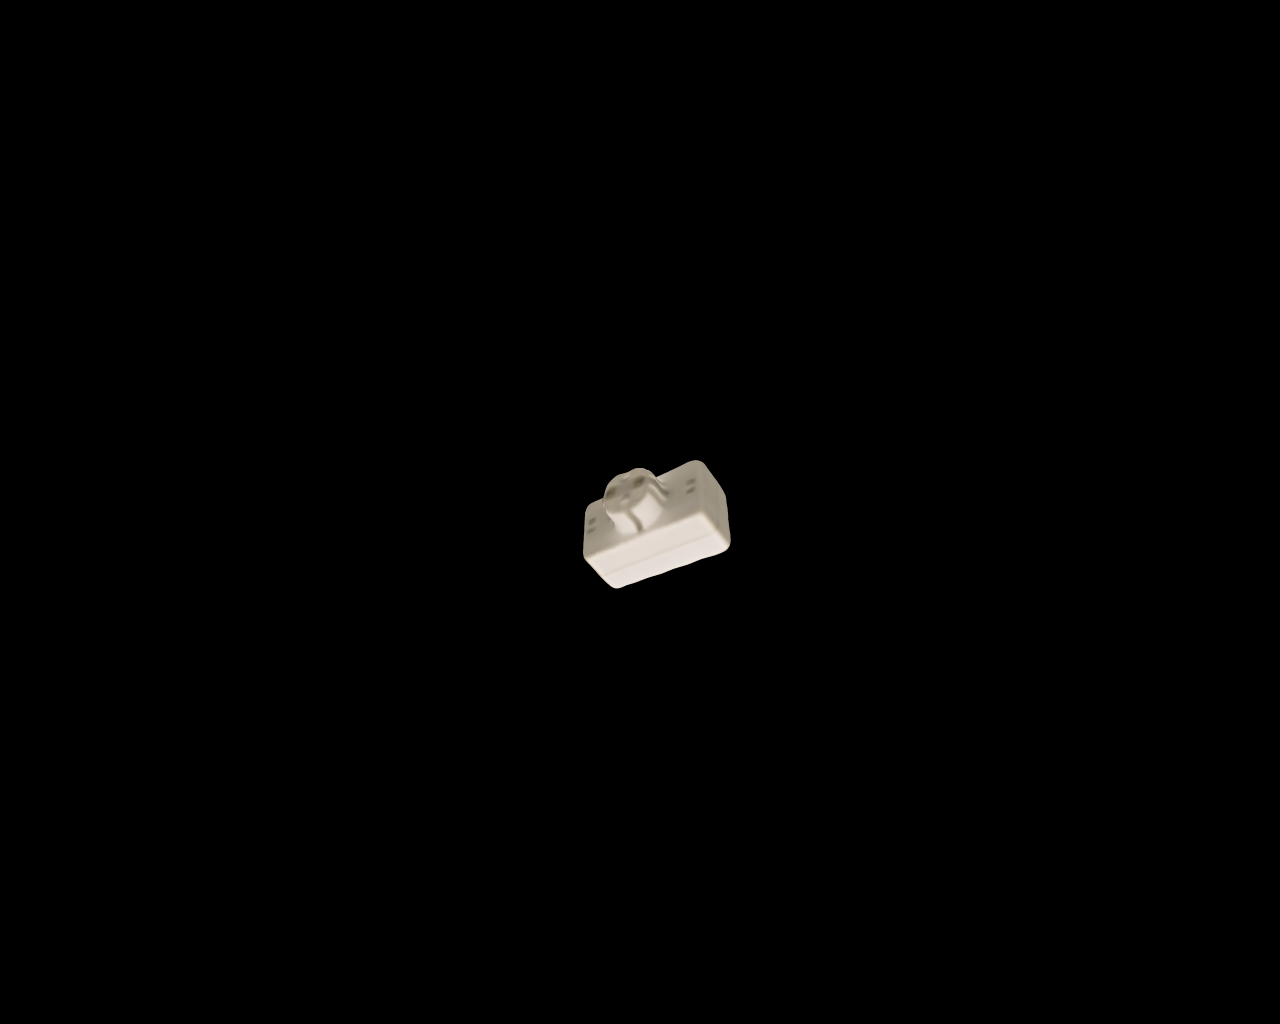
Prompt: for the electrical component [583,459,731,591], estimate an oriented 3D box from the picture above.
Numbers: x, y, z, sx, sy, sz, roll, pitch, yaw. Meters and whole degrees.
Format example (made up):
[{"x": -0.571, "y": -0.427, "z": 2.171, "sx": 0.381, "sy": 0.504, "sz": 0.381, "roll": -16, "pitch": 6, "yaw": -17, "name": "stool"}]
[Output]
[{"x": 0.001, "y": -0.003, "z": 0.650, "sx": 0.083, "sy": 0.047, "sz": 0.075, "roll": -22, "pitch": -49, "yaw": 21, "name": "electrical component"}]
